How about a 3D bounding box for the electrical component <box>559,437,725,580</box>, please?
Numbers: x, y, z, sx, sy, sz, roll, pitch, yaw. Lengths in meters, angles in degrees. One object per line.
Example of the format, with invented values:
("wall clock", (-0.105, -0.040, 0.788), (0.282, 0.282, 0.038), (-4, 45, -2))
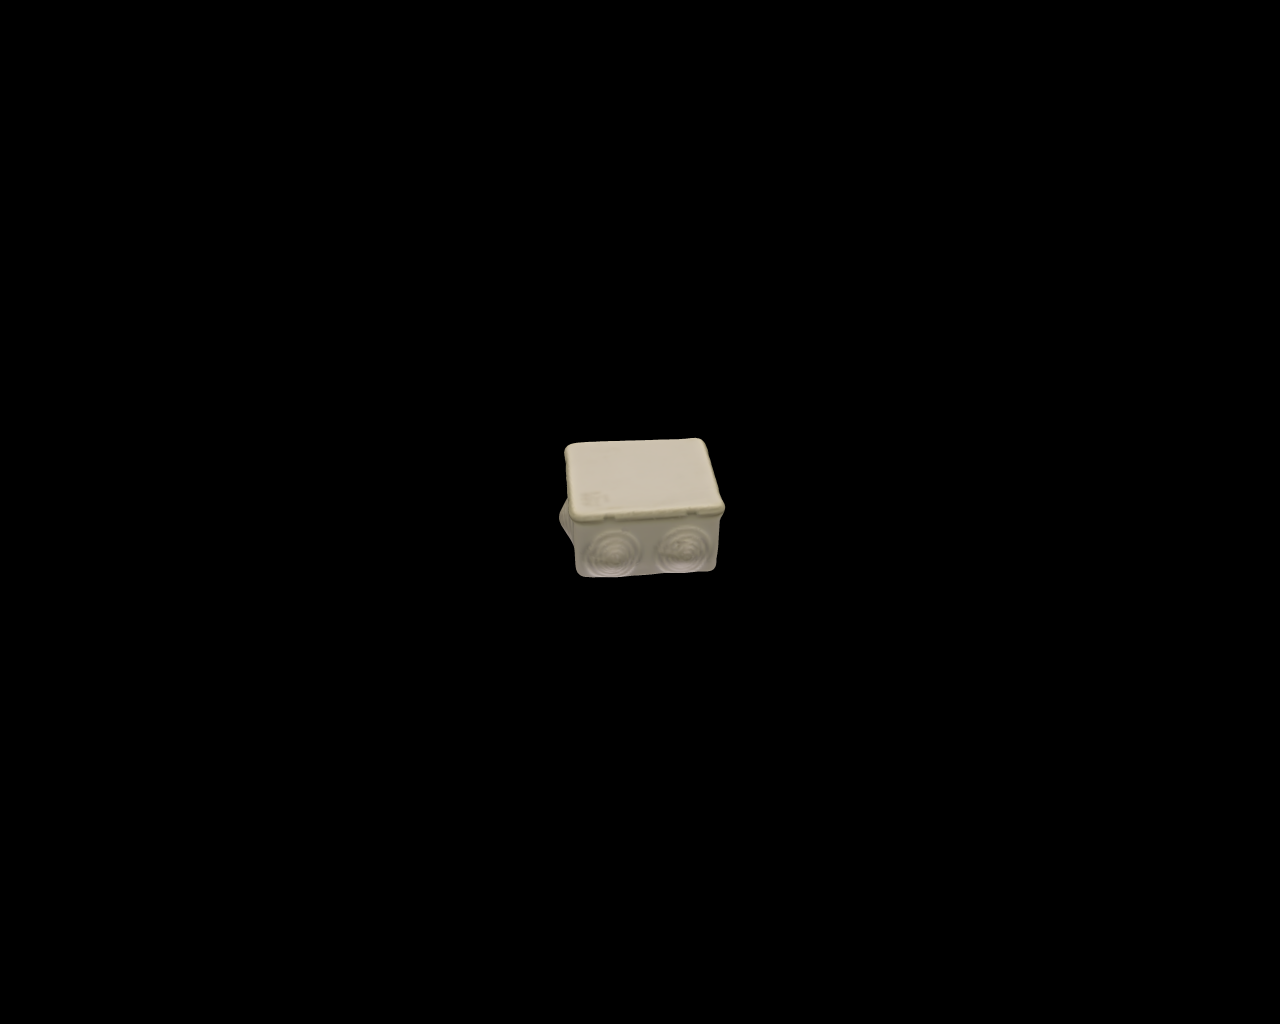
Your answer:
("electrical component", (0.001, -0.003, 0.650), (0.100, 0.048, 0.100), (-3, 32, -5))
